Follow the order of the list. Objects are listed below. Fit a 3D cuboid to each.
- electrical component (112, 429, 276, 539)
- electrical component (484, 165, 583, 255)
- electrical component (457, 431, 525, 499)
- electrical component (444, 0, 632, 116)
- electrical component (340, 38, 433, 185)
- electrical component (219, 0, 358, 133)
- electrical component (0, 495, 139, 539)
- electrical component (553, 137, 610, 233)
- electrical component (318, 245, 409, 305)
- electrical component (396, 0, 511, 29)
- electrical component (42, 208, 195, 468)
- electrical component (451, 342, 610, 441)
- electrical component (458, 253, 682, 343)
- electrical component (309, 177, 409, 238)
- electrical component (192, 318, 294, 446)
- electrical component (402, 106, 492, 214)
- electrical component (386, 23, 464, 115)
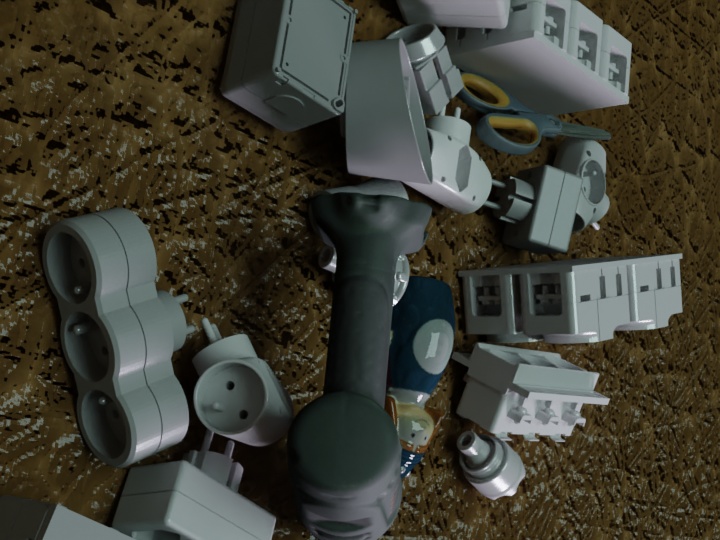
[{"bbox_3d":[-0.092,0.131,0.636,0.083,0.047,0.075,43,47,-38],"label":"electrical component"},{"bbox_3d":[0.137,-0.055,0.899,0.077,0.047,0.065,17,83,-20],"label":"electrical component"},{"bbox_3d":[0.100,0.150,0.851,0.062,0.043,0.043,47,55,-34],"label":"electrical component"},{"bbox_3d":[0.150,-0.185,0.892,0.150,0.089,0.061,19,74,-46],"label":"electrical component"},{"bbox_3d":[0.019,-0.109,0.737,0.099,0.064,0.099,2,90,-86],"label":"electrical component"},{"bbox_3d":[-0.047,-0.146,0.696,0.062,0.061,0.096,28,61,-42],"label":"electrical component"},{"bbox_3d":[-0.137,0.188,0.569,0.150,0.062,0.089,39,60,-40],"label":"electrical component"},{"bbox_3d":[0.201,-0.067,0.976,0.079,0.044,0.077,42,58,-38],"label":"electrical component"},{"bbox_3d":[0.000,0.000,0.749,0.062,0.048,0.048,23,70,-35],"label":"electrical component"},{"bbox_3d":[0.066,-0.220,0.809,0.061,0.096,0.061,49,48,-70],"label":"electrical component"},{"bbox_3d":[-0.123,0.033,0.602,0.074,0.052,0.138,-19,102,-47],"label":"electrical component"},{"bbox_3d":[0.136,0.101,0.877,0.121,0.079,0.063,11,101,-47],"label":"electrical component"},{"bbox_3d":[0.182,0.023,0.904,0.186,0.105,0.060,-5,92,-48],"label":"electrical component"},{"bbox_3d":[-0.003,-0.042,0.750,0.065,0.044,0.044,-13,98,-43],"label":"electrical component"},{"bbox_3d":[-0.076,0.065,0.646,0.079,0.043,0.077,63,0,16],"label":"electrical component"},{"bbox_3d":[0.065,-0.092,0.826,0.077,0.043,0.079,25,69,-45],"label":"electrical component"},{"bbox_3d":[0.045,-0.151,0.807,0.066,0.048,0.055,-48,129,-38],"label":"electrical component"}]
